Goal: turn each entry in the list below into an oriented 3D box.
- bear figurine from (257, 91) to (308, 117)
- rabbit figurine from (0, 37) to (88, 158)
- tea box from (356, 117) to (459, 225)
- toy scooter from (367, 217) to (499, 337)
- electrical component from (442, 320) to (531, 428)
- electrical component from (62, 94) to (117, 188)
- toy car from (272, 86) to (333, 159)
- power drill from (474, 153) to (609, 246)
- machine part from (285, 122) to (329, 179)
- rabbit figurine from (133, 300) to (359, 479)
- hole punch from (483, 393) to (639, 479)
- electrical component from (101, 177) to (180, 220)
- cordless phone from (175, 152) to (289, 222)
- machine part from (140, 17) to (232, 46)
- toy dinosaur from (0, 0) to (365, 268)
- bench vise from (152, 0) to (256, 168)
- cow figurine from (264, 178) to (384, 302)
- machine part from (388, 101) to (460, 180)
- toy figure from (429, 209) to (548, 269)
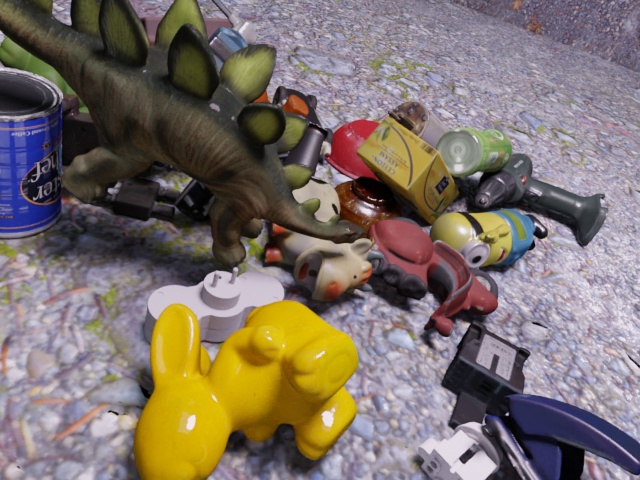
[{"bbox_3d":[-0.103,-0.219,0.839,0.120,0.132,0.196,20,39,-24],"label":"bear figurine"},{"bbox_3d":[-0.336,-0.150,0.671,0.159,0.121,0.170,21,53,-11],"label":"rabbit figurine"},{"bbox_3d":[0.129,-0.093,0.765,0.098,0.068,0.169,43,4,28],"label":"tea box"},{"bbox_3d":[0.126,0.049,0.644,0.184,0.075,0.135,32,37,7],"label":"toy scooter"},{"bbox_3d":[0.169,0.146,0.560,0.075,0.047,0.119,31,35,16],"label":"electrical component"},{"bbox_3d":[-0.272,-0.109,0.603,0.078,0.102,0.045,17,33,16],"label":"electrical component"},{"bbox_3d":[-0.033,-0.198,0.904,0.073,0.056,0.202,9,38,-25],"label":"toy car"},{"bbox_3d":[0.376,-0.068,0.924,0.207,0.085,0.232,22,32,14],"label":"power drill"},{"bbox_3d":[-0.026,-0.112,0.780,0.084,0.039,0.139,13,62,1],"label":"machine part"},{"bbox_3d":[-0.074,0.118,0.427,0.173,0.121,0.163,-35,58,-28],"label":"rabbit figurine"},{"bbox_3d":[0.219,0.179,0.471,0.142,0.092,0.116,20,28,-49],"label":"hole punch"},{"bbox_3d":[-0.220,-0.053,0.649,0.094,0.021,0.063,11,36,-11],"label":"electrical component"},{"bbox_3d":[-0.142,-0.093,0.608,0.184,0.146,0.089,26,44,-31],"label":"cordless phone"},{"bbox_3d":[-0.241,-0.304,0.857,0.201,0.087,0.202,-15,25,-33],"label":"machine part"},{"bbox_3d":[-0.146,-0.118,0.486,0.471,0.198,0.105,28,33,-17],"label":"toy dinosaur"},{"bbox_3d":[-0.182,-0.195,0.707,0.128,0.223,0.241,28,-7,-30],"label":"bench vise"},{"bbox_3d":[-0.001,-0.002,0.643,0.127,0.085,0.195,5,37,-11],"label":"cow figurine"},{"bbox_3d":[0.180,-0.157,0.880,0.243,0.079,0.079,20,25,-50],"label":"machine part"},{"bbox_3d":[0.235,-0.003,0.760,0.180,0.082,0.089,-12,35,-31],"label":"toy figure"}]
